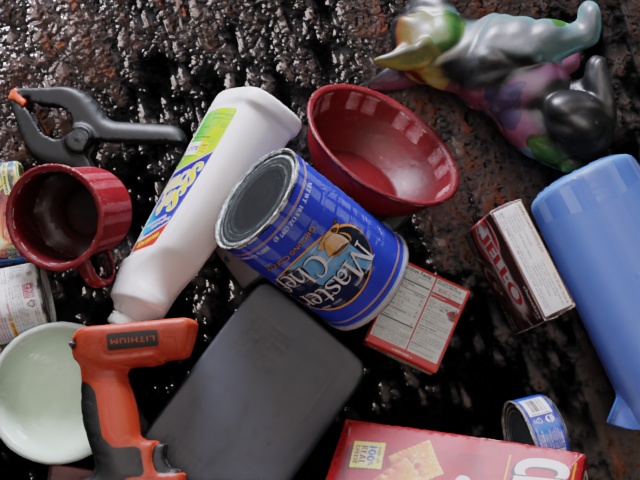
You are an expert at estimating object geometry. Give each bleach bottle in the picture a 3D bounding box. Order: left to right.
[{"bbox_3d":[-0.117,-0.019,0.974,0.068,0.103,0.250,36,75,-27],"label":"bleach bottle"}]

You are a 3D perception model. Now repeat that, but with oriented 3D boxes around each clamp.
[{"bbox_3d":[-0.224,-0.082,1.011,0.171,0.039,0.120,25,82,7],"label":"clamp"}]

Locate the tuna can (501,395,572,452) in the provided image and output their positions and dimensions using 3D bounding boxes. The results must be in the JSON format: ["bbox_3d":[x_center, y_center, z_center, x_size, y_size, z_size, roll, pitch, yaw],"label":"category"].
[{"bbox_3d":[0.196,0.184,0.965,0.033,0.086,0.086,-12,79,-10],"label":"tuna can"}]

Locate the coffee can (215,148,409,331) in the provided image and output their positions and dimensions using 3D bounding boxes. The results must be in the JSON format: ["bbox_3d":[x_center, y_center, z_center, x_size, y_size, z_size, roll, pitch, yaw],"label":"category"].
[{"bbox_3d":[-0.006,0.001,0.932,0.140,0.103,0.102,37,74,-28],"label":"coffee can"}]

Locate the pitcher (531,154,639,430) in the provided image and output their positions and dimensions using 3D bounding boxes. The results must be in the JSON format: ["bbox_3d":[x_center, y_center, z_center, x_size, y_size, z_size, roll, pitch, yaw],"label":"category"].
[{"bbox_3d":[0.306,0.042,0.987,0.148,0.145,0.243,-15,74,-40],"label":"pitcher"}]

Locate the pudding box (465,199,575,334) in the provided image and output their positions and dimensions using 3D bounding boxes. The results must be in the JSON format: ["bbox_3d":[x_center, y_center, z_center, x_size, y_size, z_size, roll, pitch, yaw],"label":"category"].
[{"bbox_3d":[0.184,0.026,0.997,0.039,0.090,0.113,-26,82,-11],"label":"pudding box"}]

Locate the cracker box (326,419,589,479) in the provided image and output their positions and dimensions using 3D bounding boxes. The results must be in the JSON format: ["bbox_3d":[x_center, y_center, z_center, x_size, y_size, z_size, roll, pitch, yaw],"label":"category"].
[{"bbox_3d":[0.102,0.243,0.880,0.214,0.072,0.164,4,48,23],"label":"cracker box"}]

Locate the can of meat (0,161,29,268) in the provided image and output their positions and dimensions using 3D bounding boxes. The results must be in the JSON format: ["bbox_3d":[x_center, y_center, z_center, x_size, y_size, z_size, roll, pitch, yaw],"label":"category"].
[{"bbox_3d":[-0.311,-0.019,0.979,0.084,0.057,0.102,-8,79,-10],"label":"can of meat"}]

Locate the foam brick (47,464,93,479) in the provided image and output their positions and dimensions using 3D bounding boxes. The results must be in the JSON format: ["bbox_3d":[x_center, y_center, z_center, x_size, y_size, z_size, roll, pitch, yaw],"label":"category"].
[{"bbox_3d":[-0.214,0.237,0.932,0.051,0.053,0.078,8,78,-4],"label":"foam brick"}]

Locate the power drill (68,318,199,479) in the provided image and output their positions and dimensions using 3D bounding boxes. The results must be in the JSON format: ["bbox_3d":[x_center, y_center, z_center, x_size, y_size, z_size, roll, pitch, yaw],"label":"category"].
[{"bbox_3d":[-0.133,0.161,0.881,0.184,0.057,0.187,-4,77,-4],"label":"power drill"}]

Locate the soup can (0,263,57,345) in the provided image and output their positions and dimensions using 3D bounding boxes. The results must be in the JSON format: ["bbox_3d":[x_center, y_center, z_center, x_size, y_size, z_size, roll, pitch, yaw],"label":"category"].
[{"bbox_3d":[-0.294,0.062,0.956,0.102,0.068,0.068,-13,79,-9],"label":"soup can"}]

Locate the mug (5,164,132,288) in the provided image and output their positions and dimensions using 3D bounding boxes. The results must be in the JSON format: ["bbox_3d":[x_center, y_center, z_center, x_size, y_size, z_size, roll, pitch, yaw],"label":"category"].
[{"bbox_3d":[-0.214,-0.013,0.953,0.093,0.081,0.117,-26,90,15],"label":"mug"}]

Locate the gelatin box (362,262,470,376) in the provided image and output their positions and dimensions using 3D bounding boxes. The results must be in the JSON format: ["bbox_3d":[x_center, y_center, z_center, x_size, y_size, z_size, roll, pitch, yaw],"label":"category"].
[{"bbox_3d":[0.091,0.073,1.009,0.073,0.030,0.089,25,76,2],"label":"gelatin box"}]

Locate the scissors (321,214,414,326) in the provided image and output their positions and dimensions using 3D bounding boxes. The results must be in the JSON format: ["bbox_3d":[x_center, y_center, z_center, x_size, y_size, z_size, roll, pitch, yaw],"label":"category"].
[{"bbox_3d":[0.061,0.013,1.027,0.201,0.016,0.096,-24,82,-9],"label":"scissors"}]

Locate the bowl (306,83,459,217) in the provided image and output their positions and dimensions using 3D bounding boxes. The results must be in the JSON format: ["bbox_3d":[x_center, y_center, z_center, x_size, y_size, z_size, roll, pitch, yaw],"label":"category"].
[{"bbox_3d":[0.048,-0.073,1.002,0.162,0.055,0.162,21,38,-18],"label":"bowl"}]
